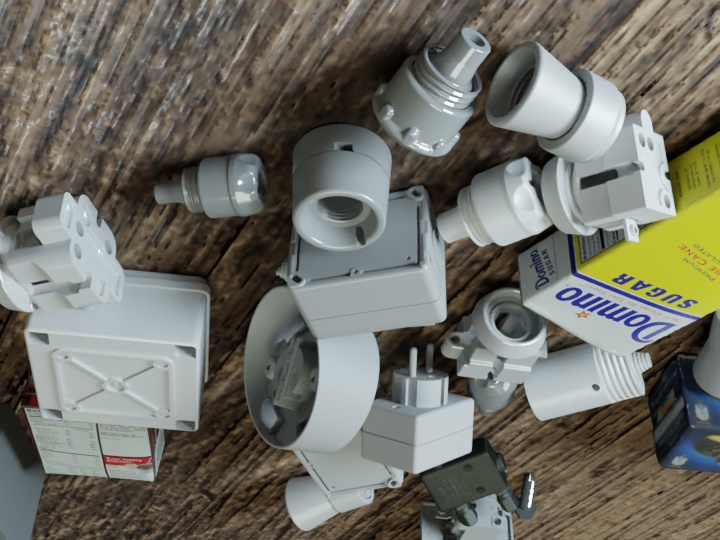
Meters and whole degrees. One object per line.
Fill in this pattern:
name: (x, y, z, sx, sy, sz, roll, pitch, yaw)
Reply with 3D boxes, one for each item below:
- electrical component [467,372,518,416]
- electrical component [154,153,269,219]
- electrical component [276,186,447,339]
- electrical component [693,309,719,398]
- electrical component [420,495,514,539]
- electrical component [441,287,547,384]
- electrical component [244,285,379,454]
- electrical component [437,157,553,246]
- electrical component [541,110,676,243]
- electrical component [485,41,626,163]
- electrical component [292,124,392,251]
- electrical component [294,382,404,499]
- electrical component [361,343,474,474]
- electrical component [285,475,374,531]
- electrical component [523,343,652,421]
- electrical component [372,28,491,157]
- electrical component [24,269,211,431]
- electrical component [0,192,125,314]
electrical component: (0.091, 0.082, 0.745, 0.035, 0.035, 0.061, 2, 144, 0)
electrical component: (-0.083, -0.045, 0.594, 0.061, 0.035, 0.035, -5, 141, 12)
electrical component: (0.000, 0.000, 0.625, 0.096, 0.061, 0.061, -9, 140, 13)
electrical component: (0.242, 0.047, 0.693, 0.044, 0.044, 0.065, -1, 136, 4)
electrical component: (0.093, 0.211, 0.899, 0.081, 0.042, 0.063, 9, 139, -9)
electrical component: (0.091, 0.042, 0.688, 0.066, 0.048, 0.055, 8, 148, -8)
electrical component: (-0.035, 0.066, 0.683, 0.064, 0.099, 0.099, 20, 138, -32)
electrical component: (0.073, -0.033, 0.596, 0.062, 0.043, 0.043, -22, 136, 29)
electrical component: (0.130, -0.045, 0.570, 0.055, 0.066, 0.048, -15, 166, 37)
electrical component: (0.097, -0.082, 0.533, 0.055, 0.045, 0.045, 21, 137, -24)
electrical component: (-0.011, -0.043, 0.583, 0.055, 0.047, 0.055, 1, 141, 1)
electrical component: (-0.012, 0.108, 0.766, 0.062, 0.061, 0.096, -14, 131, 18)
electrical component: (0.040, 0.088, 0.721, 0.047, 0.076, 0.066, 9, -169, 39)
electrical component: (-0.022, 0.180, 0.867, 0.065, 0.044, 0.044, -23, 135, 21)
electrical component: (0.155, 0.071, 0.722, 0.081, 0.043, 0.043, -18, 137, 23)
electrical component: (0.039, -0.090, 0.527, 0.048, 0.048, 0.062, 22, 130, -23)
electrical component: (-0.155, 0.052, 0.700, 0.109, 0.056, 0.108, 6, 141, -5)
electrical component: (-0.181, -0.007, 0.627, 0.057, 0.058, 0.078, -11, 140, 11)
